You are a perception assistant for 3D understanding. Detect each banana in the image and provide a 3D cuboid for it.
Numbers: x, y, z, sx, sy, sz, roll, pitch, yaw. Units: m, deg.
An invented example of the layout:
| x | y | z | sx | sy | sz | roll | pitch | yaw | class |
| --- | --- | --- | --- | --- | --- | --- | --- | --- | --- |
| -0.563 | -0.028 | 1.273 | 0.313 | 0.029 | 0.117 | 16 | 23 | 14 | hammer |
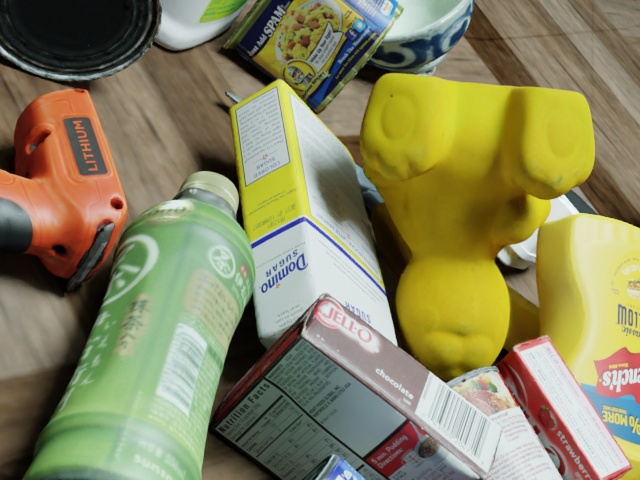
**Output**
| x | y | z | sx | sy | sz | roll | pitch | yaw | class |
| --- | --- | --- | --- | --- | --- | --- | --- | --- | --- |
| 0.170 | 0.070 | 0.726 | 0.197 | 0.037 | 0.069 | 19 | 37 | -27 | banana |

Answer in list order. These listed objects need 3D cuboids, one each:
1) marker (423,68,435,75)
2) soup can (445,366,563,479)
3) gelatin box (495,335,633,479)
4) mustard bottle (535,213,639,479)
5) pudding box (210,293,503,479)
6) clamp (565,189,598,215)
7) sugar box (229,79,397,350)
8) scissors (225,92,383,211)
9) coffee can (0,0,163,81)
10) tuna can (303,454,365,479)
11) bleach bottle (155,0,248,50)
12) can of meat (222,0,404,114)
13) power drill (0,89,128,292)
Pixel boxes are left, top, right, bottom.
| x | y | z | sx | sy | sz | roll | pitch | yaw | class |
| --- | --- | --- | --- | --- | --- | --- | --- | --- | --- |
| 0.071 | -0.186 | 0.914 | 0.020 | 0.020 | 0.121 | 11 | 46 | -35 | marker |
| 0.093 | 0.128 | 0.568 | 0.068 | 0.069 | 0.102 | -7 | 58 | -46 | soup can |
| 0.125 | 0.111 | 0.607 | 0.030 | 0.073 | 0.089 | -15 | 63 | -33 | gelatin box |
| 0.173 | 0.086 | 0.656 | 0.096 | 0.058 | 0.191 | 20 | 67 | -34 | mustard bottle |
| 0.016 | 0.091 | 0.518 | 0.113 | 0.090 | 0.039 | 39 | 38 | -4 | pudding box |
| 0.212 | -0.002 | 0.835 | 0.171 | 0.039 | 0.120 | 40 | 35 | -2 | clamp |
| -0.004 | 0.001 | 0.609 | 0.093 | 0.048 | 0.176 | 43 | 29 | -43 | sugar box |
| 0.029 | -0.049 | 0.737 | 0.202 | 0.016 | 0.096 | 42 | 34 | 0 | scissors |
| -0.149 | -0.179 | 0.637 | 0.102 | 0.103 | 0.140 | 17 | 43 | -29 | coffee can |
| -0.010 | 0.133 | 0.455 | 0.034 | 0.086 | 0.086 | 43 | 36 | 4 | tuna can |
| -0.034 | -0.237 | 0.674 | 0.068 | 0.251 | 0.102 | 44 | 36 | 4 | bleach bottle |
| -0.004 | -0.149 | 0.740 | 0.084 | 0.102 | 0.057 | 37 | 38 | -10 | can of meat |
| -0.196 | -0.047 | 0.501 | 0.187 | 0.057 | 0.184 | 5 | 48 | -37 | power drill |
